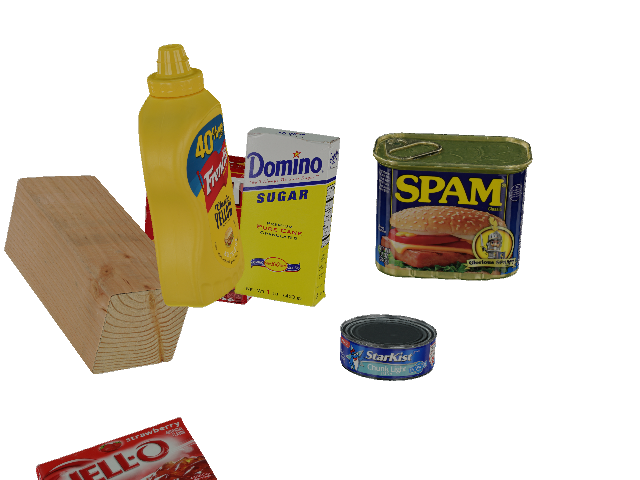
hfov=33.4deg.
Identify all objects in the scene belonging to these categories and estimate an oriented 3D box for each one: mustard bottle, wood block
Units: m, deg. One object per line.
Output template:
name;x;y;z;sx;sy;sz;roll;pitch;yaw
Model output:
mustard bottle;-0.100;-0.053;0.808;0.058;0.191;0.096;2;24;19
wood block;-0.221;0.027;1.044;0.090;0.091;0.206;-5;36;-41

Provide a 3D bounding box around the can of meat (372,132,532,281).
can of meat;0.085;-0.022;0.709;0.102;0.084;0.057;3;25;6

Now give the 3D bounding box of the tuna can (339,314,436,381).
tuna can;0.060;0.095;0.951;0.086;0.034;0.086;2;14;-1

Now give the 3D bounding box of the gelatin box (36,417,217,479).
gelatin box;-0.106;0.140;0.593;0.089;0.030;0.073;-15;28;-20

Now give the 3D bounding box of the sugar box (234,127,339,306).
sugar box;-0.036;-0.025;1.119;0.093;0.176;0.048;8;16;14

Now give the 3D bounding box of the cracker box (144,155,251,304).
cracker box;-0.176;-0.021;1.592;0.164;0.214;0.072;9;20;9
